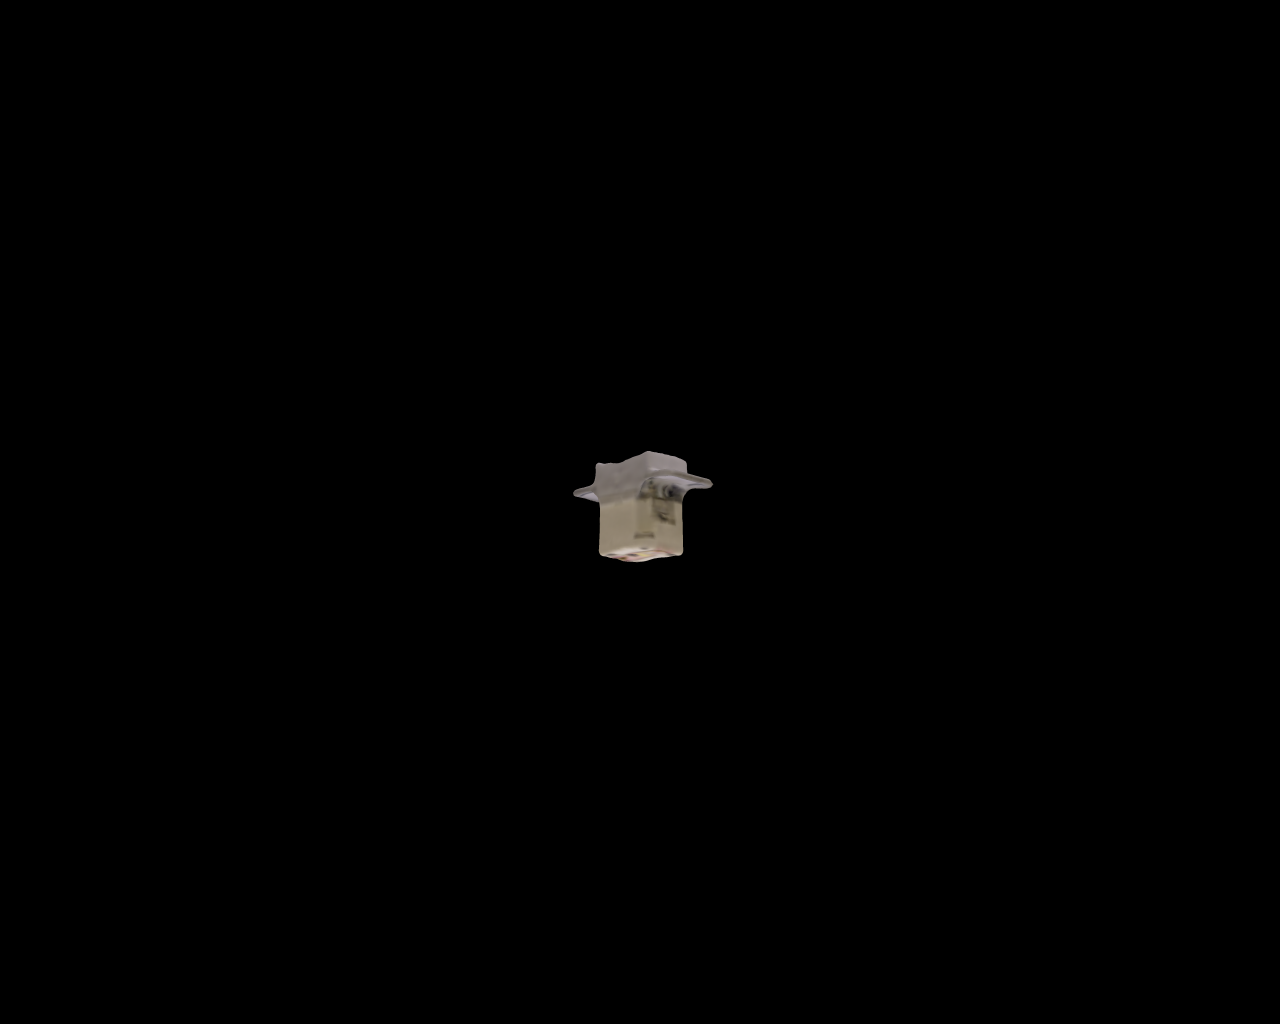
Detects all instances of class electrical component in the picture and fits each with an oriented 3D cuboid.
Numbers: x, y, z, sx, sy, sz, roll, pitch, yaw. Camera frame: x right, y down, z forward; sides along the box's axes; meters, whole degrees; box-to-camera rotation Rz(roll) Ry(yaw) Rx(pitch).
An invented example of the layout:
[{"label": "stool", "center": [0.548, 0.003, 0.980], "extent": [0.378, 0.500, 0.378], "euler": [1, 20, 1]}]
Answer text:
[{"label": "electrical component", "center": [0.001, -0.003, 0.650], "extent": [0.081, 0.064, 0.042], "euler": [-11, -17, 42]}]
